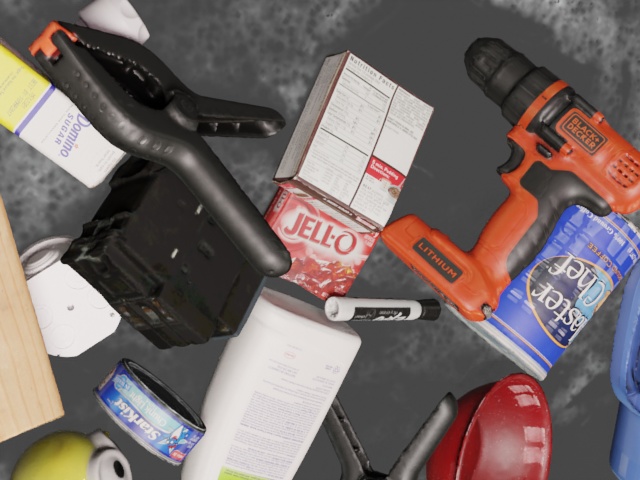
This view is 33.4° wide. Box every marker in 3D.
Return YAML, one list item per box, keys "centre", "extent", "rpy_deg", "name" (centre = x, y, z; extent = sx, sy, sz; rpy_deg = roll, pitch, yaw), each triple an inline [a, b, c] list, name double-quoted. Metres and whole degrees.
- centre: [0.055, 0.056, 0.865]
  extent: [0.120, 0.020, 0.020]
  rpy_deg: [4, 104, -41]
  name: "marker"

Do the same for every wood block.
- centre: [-0.247, 0.028, 0.691]
  extent: [0.090, 0.091, 0.206]
  rpy_deg: [-20, 103, -31]
  name: "wood block"

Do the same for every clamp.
- centre: [-0.096, -0.082, 0.716]
  extent: [0.209, 0.164, 0.036]
  rpy_deg: [37, 121, -24]
  name: "clamp"
- centre: [0.057, 0.195, 0.861]
  extent: [0.039, 0.120, 0.171]
  rpy_deg: [-2, 86, -64]
  name: "clamp"

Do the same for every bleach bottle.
- centre: [-0.065, 0.166, 0.845]
  extent: [0.102, 0.068, 0.251]
  rpy_deg: [23, 98, -26]
  name: "bleach bottle"

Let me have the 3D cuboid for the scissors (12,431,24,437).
- centre: [-0.297, 0.114, 0.738]
  extent: [0.201, 0.016, 0.096]
  rpy_deg: [20, 56, -27]
  name: "scissors"

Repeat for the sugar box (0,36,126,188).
- centre: [-0.210, -0.106, 0.690]
  extent: [0.176, 0.093, 0.048]
  rpy_deg: [41, 88, -26]
  name: "sugar box"

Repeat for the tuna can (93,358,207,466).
- centre: [-0.126, 0.127, 0.796]
  extent: [0.086, 0.086, 0.034]
  rpy_deg: [43, 86, -26]
  name: "tuna can"

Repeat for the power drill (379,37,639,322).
- centre: [0.136, -0.045, 0.824]
  extent: [0.187, 0.057, 0.184]
  rpy_deg: [-46, 72, 0]
  name: "power drill"

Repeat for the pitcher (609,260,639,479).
- centre: [0.329, 0.111, 0.951]
  extent: [0.149, 0.145, 0.243]
  rpy_deg: [13, 106, 12]
  name: "pitcher"

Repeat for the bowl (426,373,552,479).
- centre: [0.138, 0.189, 0.914]
  extent: [0.161, 0.055, 0.162]
  rpy_deg: [-11, 104, -50]
  name: "bowl"

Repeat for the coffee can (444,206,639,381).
- centre: [0.186, 0.030, 0.881]
  extent: [0.102, 0.103, 0.140]
  rpy_deg: [40, 88, -26]
  name: "coffee can"

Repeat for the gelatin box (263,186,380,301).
- centre: [-0.006, 0.001, 0.837]
  extent: [0.089, 0.030, 0.073]
  rpy_deg: [29, 93, -27]
  name: "gelatin box"

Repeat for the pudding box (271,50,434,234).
- centre: [0.027, -0.073, 0.809]
  extent: [0.090, 0.039, 0.113]
  rpy_deg: [29, 73, -25]
  name: "pudding box"
